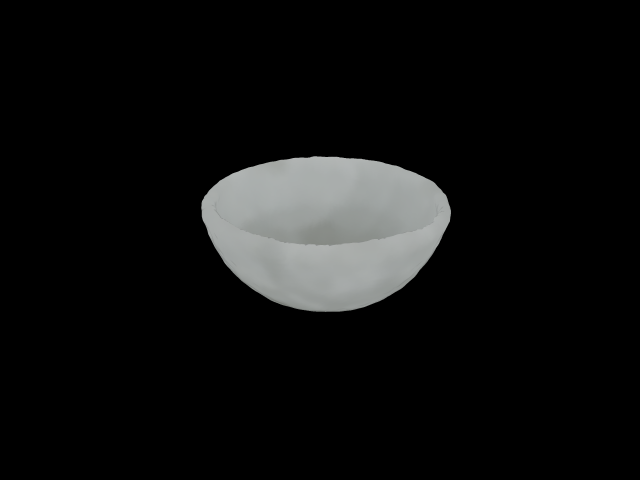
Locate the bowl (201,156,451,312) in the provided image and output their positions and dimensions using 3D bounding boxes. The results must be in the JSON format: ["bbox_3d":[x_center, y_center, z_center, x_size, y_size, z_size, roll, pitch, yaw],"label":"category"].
[{"bbox_3d":[0.004,0.001,0.400,0.167,0.075,0.167,0,27,0],"label":"bowl"}]
